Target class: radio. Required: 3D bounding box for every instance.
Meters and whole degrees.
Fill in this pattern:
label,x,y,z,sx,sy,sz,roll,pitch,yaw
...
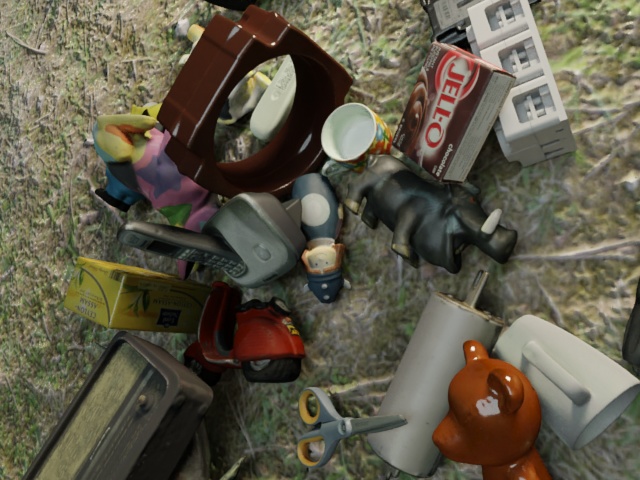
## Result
label,x,y,z,sx,sy,sz,roll,pitch,yaw
radio,-0.229,0.232,0.598,0.131,0.073,0.229,21,76,35

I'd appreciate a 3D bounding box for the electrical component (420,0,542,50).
label,x,y,z,sx,sy,sz,roll,pitch,yaw
electrical component,0.179,-0.255,0.596,0.119,0.047,0.075,-16,73,29

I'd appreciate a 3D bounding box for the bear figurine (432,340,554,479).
label,x,y,z,sx,sy,sz,roll,pitch,yaw
bear figurine,0.141,0.196,0.449,0.132,0.120,0.195,-29,101,-1

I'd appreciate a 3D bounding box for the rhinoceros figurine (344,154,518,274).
label,x,y,z,sx,sy,sz,roll,pitch,yaw
rhinoceros figurine,0.116,-0.027,0.577,0.191,0.073,0.112,36,89,33

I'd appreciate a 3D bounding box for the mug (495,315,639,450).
label,x,y,z,sx,sy,sz,roll,pitch,yaw
mug,0.205,0.116,0.473,0.080,0.109,0.107,-54,47,11

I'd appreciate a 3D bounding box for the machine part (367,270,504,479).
label,x,y,z,sx,sy,sz,roll,pitch,yaw
machine part,0.114,0.141,0.536,0.079,0.079,0.243,25,95,32

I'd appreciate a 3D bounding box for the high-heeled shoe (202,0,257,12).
label,x,y,z,sx,sy,sz,roll,pitch,yaw
high-heeled shoe,-0.084,-0.417,0.770,0.249,0.086,0.145,11,82,29

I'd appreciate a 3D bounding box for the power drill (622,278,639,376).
label,x,y,z,sx,sy,sz,roll,pitch,yaw
power drill,0.371,0.023,0.411,0.208,0.086,0.232,15,85,40

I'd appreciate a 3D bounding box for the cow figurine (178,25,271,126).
label,x,y,z,sx,sy,sz,roll,pitch,yaw
cow figurine,-0.152,-0.239,0.782,0.167,0.068,0.098,48,111,30

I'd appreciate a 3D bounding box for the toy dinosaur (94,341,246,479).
label,x,y,z,sx,sy,sz,roll,pitch,yaw
toy dinosaur,-0.200,0.249,0.685,0.192,0.131,0.405,-35,59,7

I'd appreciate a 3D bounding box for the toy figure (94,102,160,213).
label,x,y,z,sx,sy,sz,roll,pitch,yaw
toy figure,-0.262,-0.123,0.815,0.089,0.082,0.180,32,90,12

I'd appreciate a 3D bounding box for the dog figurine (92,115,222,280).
label,x,y,z,sx,sy,sz,roll,pitch,yaw
dog figurine,-0.203,-0.058,0.724,0.192,0.108,0.219,-2,94,-2

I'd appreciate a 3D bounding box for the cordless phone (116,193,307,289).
label,x,y,z,sx,sy,sz,roll,pitch,yaw
cordless phone,-0.122,-0.010,0.605,0.146,0.184,0.089,-29,54,52

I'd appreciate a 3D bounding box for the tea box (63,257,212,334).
label,x,y,z,sx,sy,sz,roll,pitch,yaw
tea box,-0.224,0.075,0.697,0.098,0.169,0.068,13,87,34

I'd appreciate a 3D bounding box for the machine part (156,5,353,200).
label,x,y,z,sx,sy,sz,roll,pitch,yaw
machine part,-0.071,-0.147,0.631,0.087,0.201,0.201,41,102,33

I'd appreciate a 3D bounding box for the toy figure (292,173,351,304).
label,x,y,z,sx,sy,sz,roll,pitch,yaw
toy figure,-0.003,-0.001,0.645,0.064,0.057,0.154,-18,72,30

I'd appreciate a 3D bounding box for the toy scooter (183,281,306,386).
label,x,y,z,sx,sy,sz,roll,pitch,yaw
toy scooter,-0.098,0.112,0.673,0.184,0.075,0.135,-11,68,31
